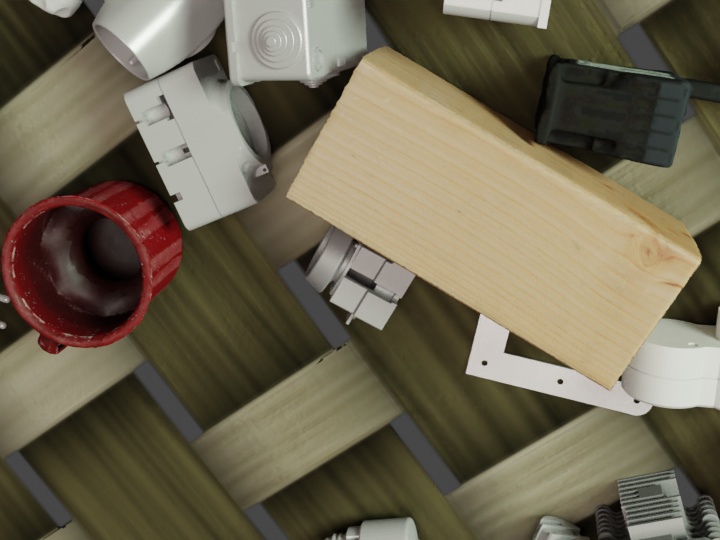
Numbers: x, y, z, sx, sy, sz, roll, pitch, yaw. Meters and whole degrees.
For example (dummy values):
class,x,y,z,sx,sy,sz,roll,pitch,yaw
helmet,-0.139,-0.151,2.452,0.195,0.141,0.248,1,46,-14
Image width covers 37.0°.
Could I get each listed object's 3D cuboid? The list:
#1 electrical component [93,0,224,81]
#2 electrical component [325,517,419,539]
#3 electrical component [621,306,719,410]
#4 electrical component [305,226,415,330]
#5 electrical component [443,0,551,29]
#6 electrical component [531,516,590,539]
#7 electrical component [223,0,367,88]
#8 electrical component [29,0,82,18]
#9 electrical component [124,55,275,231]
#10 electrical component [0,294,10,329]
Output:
class,x,y,z,sx,sy,sz,roll,pitch,yaw
electrical component,-0.122,-0.158,0.625,0.079,0.044,0.077,33,74,34
electrical component,0.005,0.187,0.717,0.078,0.040,0.040,-7,105,12
electrical component,0.227,0.042,0.631,0.138,0.052,0.073,4,107,8
electrical component,0.000,0.000,0.660,0.055,0.048,0.066,28,109,-8
electrical component,0.080,-0.224,0.546,0.060,0.105,0.186,9,108,6
electrical component,0.125,0.189,0.700,0.040,0.040,0.046,22,103,2
electrical component,-0.033,-0.150,0.592,0.048,0.100,0.099,4,108,22
electrical component,-0.173,-0.183,0.638,0.035,0.035,0.061,33,107,-2
electrical component,-0.091,-0.079,0.647,0.056,0.050,0.089,-21,102,16
electrical component,-0.269,0.017,0.708,0.079,0.044,0.077,16,108,4
